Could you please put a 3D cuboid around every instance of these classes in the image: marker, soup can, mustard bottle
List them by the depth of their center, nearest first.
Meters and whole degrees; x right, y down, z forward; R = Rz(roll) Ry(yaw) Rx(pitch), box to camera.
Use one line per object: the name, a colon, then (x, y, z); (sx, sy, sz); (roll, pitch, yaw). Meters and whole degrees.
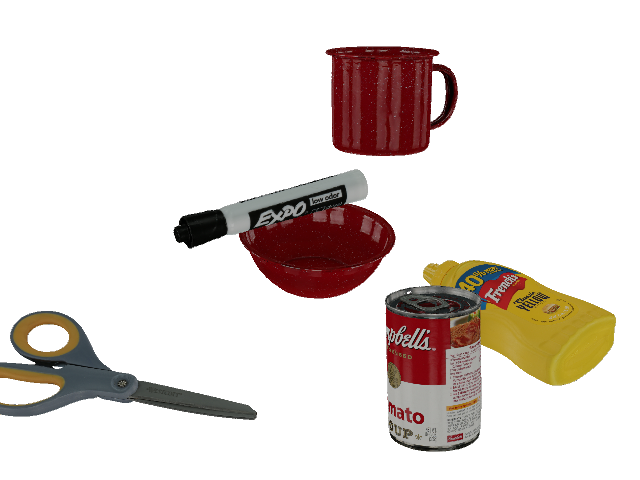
marker: (-0.028, -0.019, 0.620); (0.121, 0.020, 0.020); (-16, 7, -25)
soup can: (0.081, 0.090, 0.761); (0.068, 0.102, 0.068); (-2, 14, 0)
mustard bottle: (0.171, 0.064, 0.997); (0.096, 0.058, 0.192); (-27, 37, -33)

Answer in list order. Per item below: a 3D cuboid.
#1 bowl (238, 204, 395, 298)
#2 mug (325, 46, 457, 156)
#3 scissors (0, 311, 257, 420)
bowl: (-0.004, 0.014, 1.109); (0.162, 0.055, 0.162); (2, 28, -1)
mug: (0.061, -0.117, 0.886); (0.117, 0.081, 0.093); (-7, 16, -25)
scissors: (-0.143, 0.088, 0.750); (0.202, 0.096, 0.016); (-2, -43, 2)
